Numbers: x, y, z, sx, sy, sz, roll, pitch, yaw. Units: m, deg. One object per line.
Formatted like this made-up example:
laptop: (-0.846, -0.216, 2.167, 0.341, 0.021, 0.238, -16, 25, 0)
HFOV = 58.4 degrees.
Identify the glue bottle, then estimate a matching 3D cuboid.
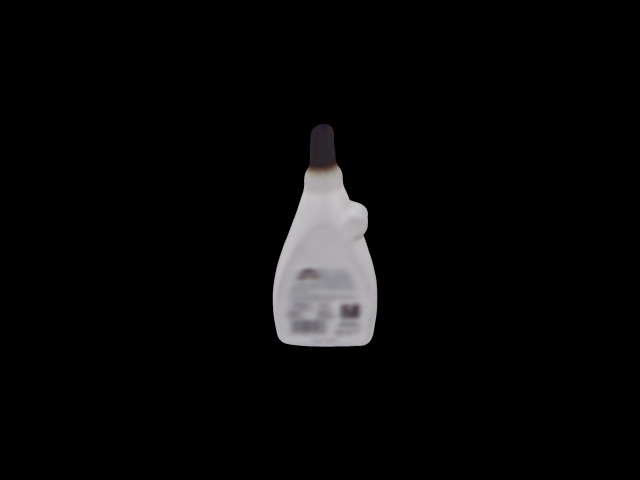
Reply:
glue bottle: (0.004, 0.001, 0.400, 0.078, 0.173, 0.037, 1, 34, 2)
